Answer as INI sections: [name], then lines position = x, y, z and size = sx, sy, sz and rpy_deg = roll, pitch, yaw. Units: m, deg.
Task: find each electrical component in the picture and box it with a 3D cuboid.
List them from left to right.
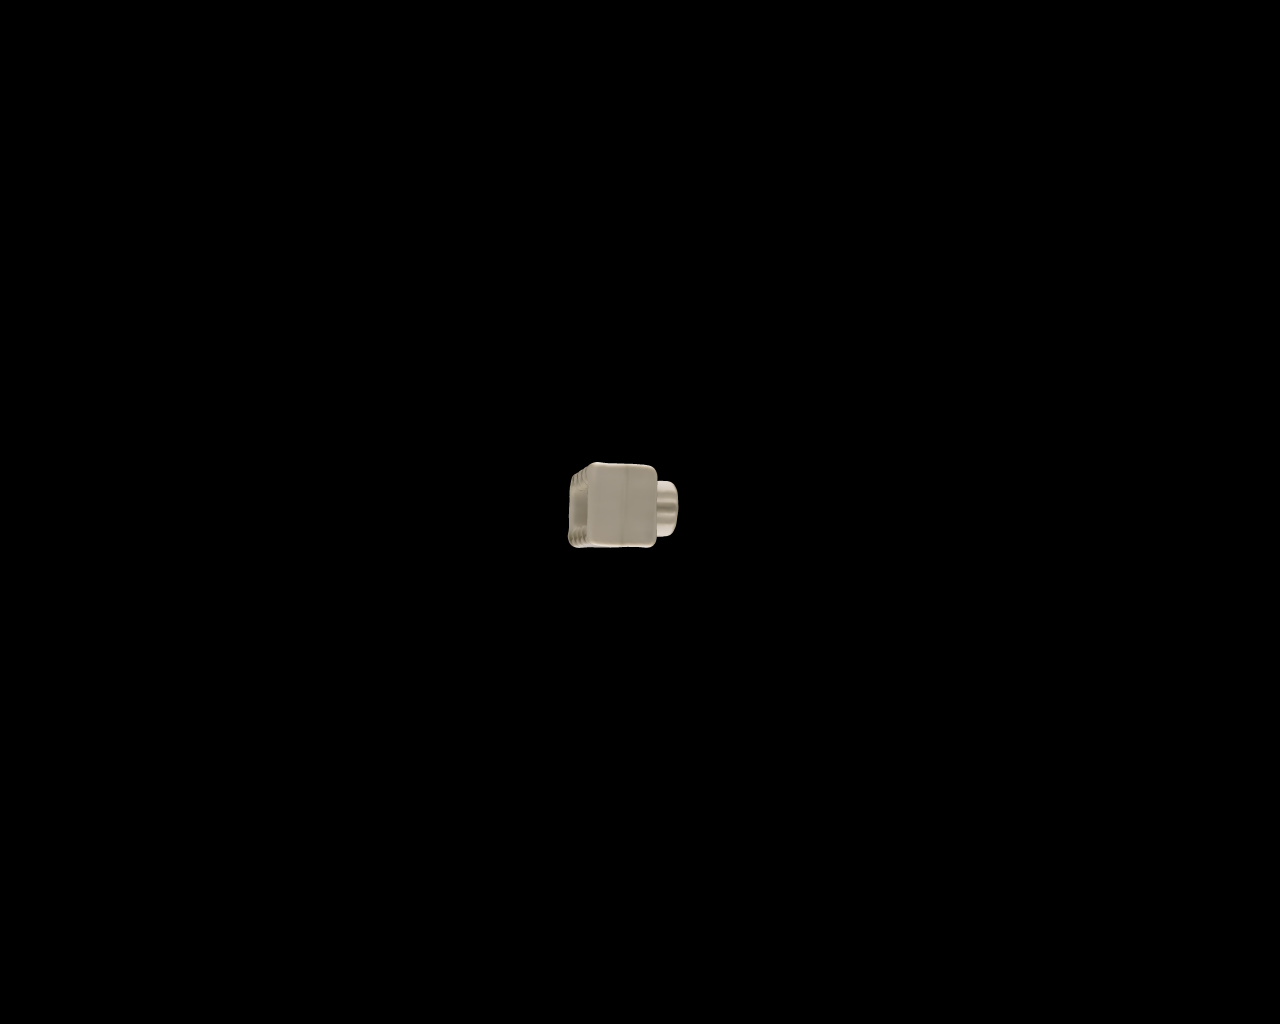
[electrical component]
position = 0.001, -0.003, 0.650
size = 0.076, 0.047, 0.083
rpy_deg = 0, -2, -11
